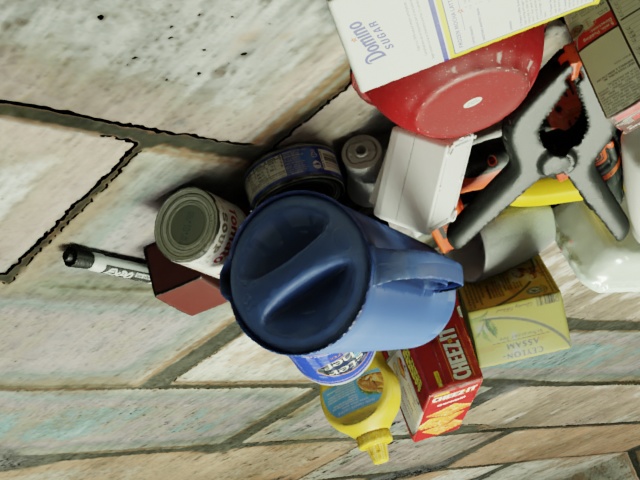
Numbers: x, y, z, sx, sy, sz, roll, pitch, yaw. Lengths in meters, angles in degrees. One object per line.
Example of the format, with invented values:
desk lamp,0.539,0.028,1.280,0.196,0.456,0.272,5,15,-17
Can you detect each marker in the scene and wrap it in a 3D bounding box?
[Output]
marker,-0.189,0.024,0.985,0.020,0.020,0.120,-30,154,27

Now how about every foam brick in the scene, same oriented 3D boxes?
foam brick,-0.122,0.032,1.007,0.051,0.053,0.078,-23,157,13

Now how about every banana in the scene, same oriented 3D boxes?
banana,0.264,-0.061,1.081,0.197,0.037,0.069,-9,171,-4

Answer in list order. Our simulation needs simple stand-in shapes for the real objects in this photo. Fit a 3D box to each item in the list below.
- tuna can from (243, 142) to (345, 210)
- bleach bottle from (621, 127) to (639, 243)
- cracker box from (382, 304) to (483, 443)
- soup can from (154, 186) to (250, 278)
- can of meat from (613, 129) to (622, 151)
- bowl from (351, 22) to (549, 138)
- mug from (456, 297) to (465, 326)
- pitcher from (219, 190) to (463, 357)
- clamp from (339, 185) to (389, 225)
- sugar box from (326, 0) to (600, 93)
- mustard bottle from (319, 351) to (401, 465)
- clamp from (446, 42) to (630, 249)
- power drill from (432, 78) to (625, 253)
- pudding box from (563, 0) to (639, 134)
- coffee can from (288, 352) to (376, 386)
tuna can,-0.022,-0.048,0.925,0.086,0.034,0.086,-15,157,-7
bleach bottle,0.338,-0.049,0.999,0.102,0.068,0.250,-28,154,7
cracker box,0.121,0.130,1.256,0.072,0.164,0.214,-16,157,-8
soup can,-0.089,-0.002,0.935,0.069,0.068,0.102,-27,155,20
can of meat,0.326,-0.103,1.020,0.102,0.057,0.084,-14,154,-8
bowl,0.108,-0.126,0.818,0.162,0.055,0.162,-15,156,-7
mug,0.203,0.087,1.331,0.081,0.093,0.117,26,101,-51
pitcher,0.041,0.039,0.943,0.145,0.149,0.242,-54,154,12
clamp,-0.007,0.001,1.027,0.171,0.039,0.120,-28,152,7
sugar box,0.094,-0.170,0.707,0.176,0.048,0.093,-18,143,6
mustard bottle,0.043,0.169,1.251,0.096,0.192,0.058,-26,155,19
clamp,0.206,-0.069,0.899,0.164,0.036,0.210,2,133,-9
power drill,0.184,-0.057,0.986,0.188,0.057,0.184,-24,139,11
pudding box,0.237,-0.148,0.784,0.090,0.113,0.039,-32,150,29
coffee can,0.002,0.094,1.168,0.103,0.103,0.140,-19,157,4
